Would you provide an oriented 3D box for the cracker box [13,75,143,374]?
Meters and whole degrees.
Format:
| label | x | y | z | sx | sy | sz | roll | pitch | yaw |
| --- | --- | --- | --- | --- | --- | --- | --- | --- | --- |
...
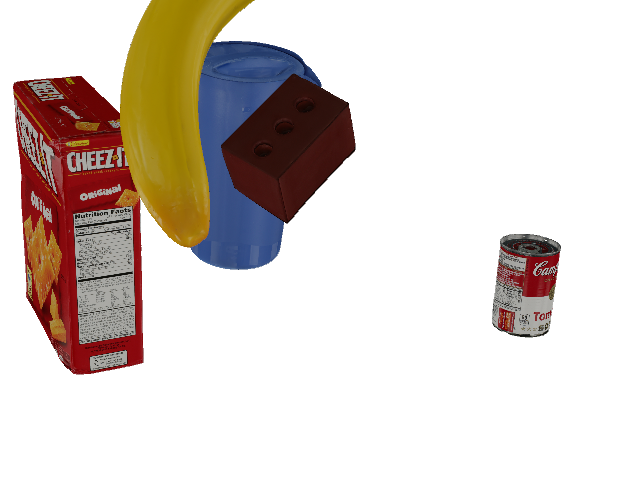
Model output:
| label | x | y | z | sx | sy | sz | roll | pitch | yaw |
| --- | --- | --- | --- | --- | --- | --- | --- | --- | --- |
| cracker box | -0.212 | -0.016 | 0.920 | 0.072 | 0.214 | 0.164 | -10 | 27 | -26 |

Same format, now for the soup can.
| label | x | y | z | sx | sy | sz | roll | pitch | yaw |
| --- | --- | --- | --- | --- | --- | --- | --- | --- | --- |
| soup can | 0.233 | 0.051 | 1.216 | 0.068 | 0.102 | 0.068 | 3 | 19 | -1 |

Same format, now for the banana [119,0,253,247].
| label | x | y | z | sx | sy | sz | roll | pitch | yaw |
| --- | --- | --- | --- | --- | --- | --- | --- | --- | --- |
| banana | -0.062 | -0.086 | 0.526 | 0.069 | 0.197 | 0.037 | 12 | -34 | 7 |

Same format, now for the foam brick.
| label | x | y | z | sx | sy | sz | roll | pitch | yaw |
| --- | --- | --- | --- | --- | --- | --- | --- | --- | --- |
| foam brick | -0.021 | -0.063 | 0.728 | 0.053 | 0.078 | 0.051 | 32 | -22 | 24 |

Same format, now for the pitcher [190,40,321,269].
| label | x | y | z | sx | sy | sz | roll | pitch | yaw |
| --- | --- | --- | --- | --- | --- | --- | --- | --- | --- |
| pitcher | -0.101 | -0.095 | 1.201 | 0.149 | 0.243 | 0.144 | 29 | 36 | 36 |
